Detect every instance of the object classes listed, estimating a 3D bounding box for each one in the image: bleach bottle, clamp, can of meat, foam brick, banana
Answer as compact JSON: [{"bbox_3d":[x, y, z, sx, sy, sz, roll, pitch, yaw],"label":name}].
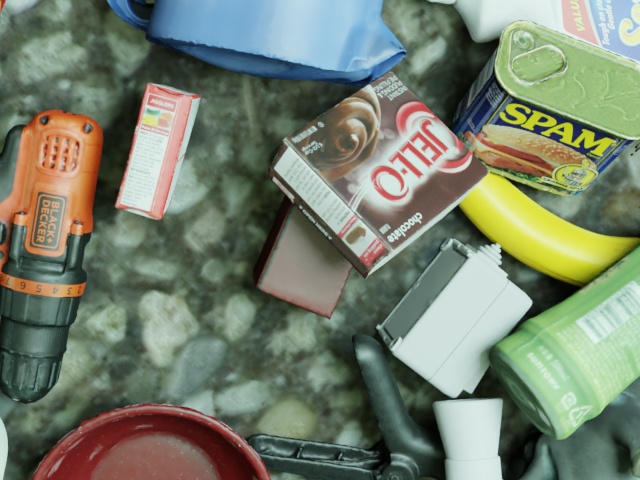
[{"bbox_3d":[0.188,-0.136,0.670,0.250,0.068,0.102,9,97,-5],"label":"bleach bottle"},{"bbox_3d":[0.051,0.138,0.705,0.171,0.039,0.120,29,119,-13],"label":"clamp"},{"bbox_3d":[0.140,-0.077,0.655,0.102,0.084,0.057,19,61,-6],"label":"can of meat"},{"bbox_3d":[-0.004,0.001,0.676,0.051,0.053,0.078,22,97,-9],"label":"foam brick"},{"bbox_3d":[0.163,-0.006,0.704,0.197,0.037,0.069,15,75,-10],"label":"banana"}]

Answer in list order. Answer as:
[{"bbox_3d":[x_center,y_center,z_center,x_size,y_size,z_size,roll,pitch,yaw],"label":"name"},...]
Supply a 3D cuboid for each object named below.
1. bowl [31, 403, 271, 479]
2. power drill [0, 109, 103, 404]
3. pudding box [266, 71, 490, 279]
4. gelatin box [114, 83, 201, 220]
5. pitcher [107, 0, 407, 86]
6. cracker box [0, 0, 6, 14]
[{"bbox_3d":[-0.108,0.176,0.693,0.162,0.055,0.162,-1,100,-6],"label":"bowl"},{"bbox_3d":[-0.235,0.000,0.651,0.187,0.057,0.184,10,94,-11],"label":"power drill"},{"bbox_3d":[0.036,-0.041,0.638,0.090,0.039,0.113,46,51,8],"label":"pudding box"},{"bbox_3d":[-0.096,-0.055,0.638,0.030,0.089,0.073,16,98,-6],"label":"gelatin box"},{"bbox_3d":[-0.024,-0.215,0.607,0.149,0.145,0.243,8,95,-27],"label":"pitcher"},{"bbox_3d":[-0.272,-0.120,0.579,0.164,0.072,0.213,20,73,-9],"label":"cracker box"}]
